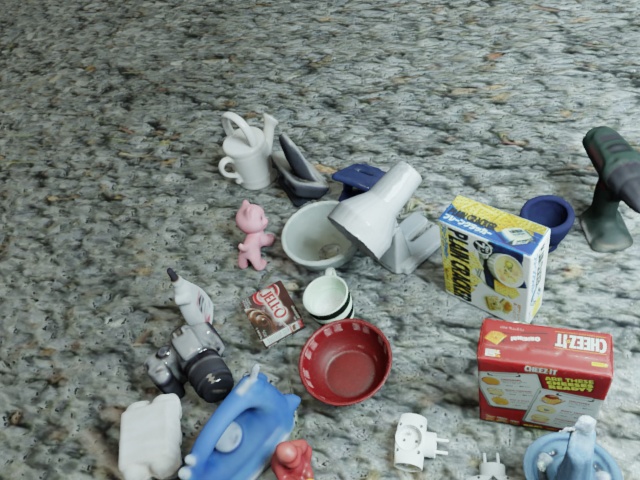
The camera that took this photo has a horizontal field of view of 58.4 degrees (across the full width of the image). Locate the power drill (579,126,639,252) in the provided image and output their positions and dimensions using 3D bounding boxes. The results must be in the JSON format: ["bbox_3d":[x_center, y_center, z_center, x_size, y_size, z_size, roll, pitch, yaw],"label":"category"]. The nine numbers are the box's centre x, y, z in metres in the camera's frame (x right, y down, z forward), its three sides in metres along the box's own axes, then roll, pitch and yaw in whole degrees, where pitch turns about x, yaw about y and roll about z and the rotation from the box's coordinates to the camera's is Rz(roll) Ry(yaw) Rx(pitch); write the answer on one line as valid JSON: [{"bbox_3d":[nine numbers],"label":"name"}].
[{"bbox_3d":[0.508,-0.077,0.986,0.075,0.209,0.229,-10,50,9],"label":"power drill"}]

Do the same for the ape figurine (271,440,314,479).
[{"bbox_3d":[-0.045,0.342,0.885,0.076,0.092,0.078,21,60,30],"label":"ape figurine"}]

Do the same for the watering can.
[{"bbox_3d":[-0.167,-0.220,1.312,0.100,0.194,0.173,10,55,24],"label":"watering can"}]

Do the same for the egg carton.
[{"bbox_3d":[-0.285,0.340,0.973,0.107,0.069,0.150,-17,49,3],"label":"egg carton"}]

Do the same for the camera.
[{"bbox_3d":[-0.228,0.230,1.025,0.143,0.101,0.136,-36,51,-13],"label":"camera"}]

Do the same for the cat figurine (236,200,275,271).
[{"bbox_3d":[-0.145,-0.018,1.191,0.067,0.118,0.128,0,52,17],"label":"cat figurine"}]

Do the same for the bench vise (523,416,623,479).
[{"bbox_3d":[0.320,0.321,0.709,0.121,0.220,0.207,-4,51,14],"label":"bench vise"}]

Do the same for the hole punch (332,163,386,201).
[{"bbox_3d":[0.091,-0.126,1.227,0.108,0.091,0.101,23,62,31],"label":"hole punch"}]

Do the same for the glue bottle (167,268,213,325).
[{"bbox_3d":[-0.250,0.107,1.083,0.037,0.173,0.078,-12,50,7],"label":"glue bottle"}]

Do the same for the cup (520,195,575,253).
[{"bbox_3d":[0.403,-0.011,1.038,0.091,0.095,0.118,23,61,31],"label":"cup"}]

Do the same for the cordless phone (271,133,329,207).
[{"bbox_3d":[-0.059,-0.179,1.253,0.094,0.185,0.147,-33,50,-11],"label":"cordless phone"}]

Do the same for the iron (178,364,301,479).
[{"bbox_3d":[-0.150,0.318,0.903,0.118,0.142,0.259,23,62,31],"label":"iron"}]

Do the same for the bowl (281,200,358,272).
[{"bbox_3d":[0.011,0.004,1.156,0.167,0.075,0.167,-8,50,10],"label":"bowl"}]

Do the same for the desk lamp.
[{"bbox_3d":[0.127,-0.032,1.059,0.203,0.214,0.117,-40,52,-17],"label":"desk lamp"}]
